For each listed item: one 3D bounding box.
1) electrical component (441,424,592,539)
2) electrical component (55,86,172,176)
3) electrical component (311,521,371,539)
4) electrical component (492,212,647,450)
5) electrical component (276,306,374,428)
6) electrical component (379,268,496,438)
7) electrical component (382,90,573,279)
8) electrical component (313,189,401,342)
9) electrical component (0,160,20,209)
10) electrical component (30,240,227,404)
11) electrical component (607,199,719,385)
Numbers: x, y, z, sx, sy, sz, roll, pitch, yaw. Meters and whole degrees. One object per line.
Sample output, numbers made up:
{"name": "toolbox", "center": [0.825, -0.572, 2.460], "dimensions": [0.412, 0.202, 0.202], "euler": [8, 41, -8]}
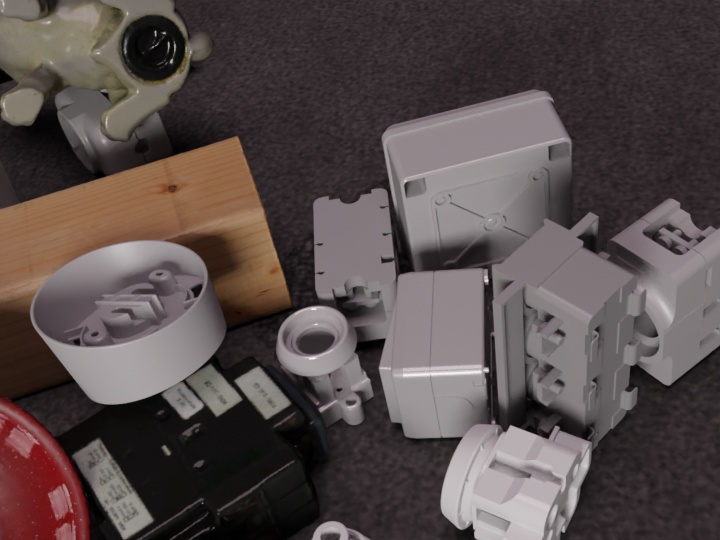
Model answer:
{"name": "electrical component", "center": [0.079, 0.114, 0.557], "dimensions": [0.057, 0.058, 0.078], "euler": [18, 52, 25]}
{"name": "electrical component", "center": [-0.201, -0.115, 0.858], "dimensions": [0.059, 0.053, 0.095], "euler": [-32, 47, -19]}
{"name": "electrical component", "center": [-0.009, 0.149, 0.537], "dimensions": [0.043, 0.062, 0.043], "euler": [-7, 44, 6]}
{"name": "electrical component", "center": [0.111, 0.041, 0.577], "dimensions": [0.063, 0.121, 0.079], "euler": [32, 59, 34]}
{"name": "electrical component", "center": [-0.023, 0.055, 0.642], "dimensions": [0.048, 0.055, 0.066], "euler": [-32, 47, -19]}
{"name": "electrical component", "center": [0.047, 0.044, 0.632], "dimensions": [0.061, 0.061, 0.096], "euler": [-3, 44, 10]}
{"name": "electrical component", "center": [0.077, -0.048, 0.686], "dimensions": [0.109, 0.108, 0.056], "euler": [-14, 47, -1]}
{"name": "electrical component", "center": [0.000, 0.000, 0.692], "dimensions": [0.050, 0.055, 0.089], "euler": [-9, 44, 5]}
{"name": "electrical component", "center": [-0.291, -0.063, 0.764], "dimensions": [0.056, 0.108, 0.108], "euler": [-21, 18, -4]}
{"name": "electrical component", "center": [-0.128, 0.028, 0.612], "dimensions": [0.099, 0.064, 0.099], "euler": [-18, 27, 10]}
{"name": "electrical component", "center": [0.172, 0.015, 0.612], "dimensions": [0.056, 0.089, 0.050], "euler": [-33, 47, -20]}
